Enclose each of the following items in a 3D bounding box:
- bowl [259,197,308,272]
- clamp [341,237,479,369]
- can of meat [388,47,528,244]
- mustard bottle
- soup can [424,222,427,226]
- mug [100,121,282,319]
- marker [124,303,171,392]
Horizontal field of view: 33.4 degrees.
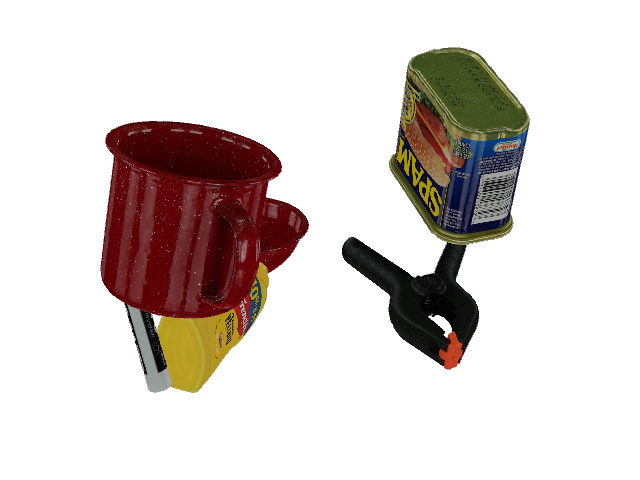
[{"bbox_3d":[-0.096,0.001,1.318,0.162,0.055,0.162,2,27,-1],"label":"bowl"},{"bbox_3d":[0.103,0.044,0.964,0.120,0.039,0.171,-15,44,-15],"label":"clamp"},{"bbox_3d":[0.087,-0.062,0.680,0.057,0.084,0.102,-10,43,-17],"label":"can of meat"},{"bbox_3d":[-0.104,0.073,1.132,0.058,0.096,0.191,11,29,19],"label":"mustard bottle"},{"bbox_3d":[0.156,-0.068,1.255,0.068,0.102,0.068,0,27,0],"label":"soup can"},{"bbox_3d":[-0.066,-0.006,0.564,0.093,0.081,0.117,-6,28,-37],"label":"mug"},{"bbox_3d":[-0.136,0.057,0.802,0.020,0.121,0.020,-11,17,3],"label":"marker"}]
